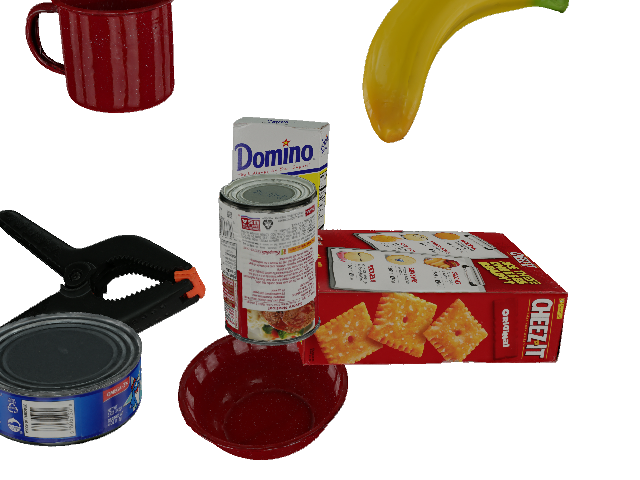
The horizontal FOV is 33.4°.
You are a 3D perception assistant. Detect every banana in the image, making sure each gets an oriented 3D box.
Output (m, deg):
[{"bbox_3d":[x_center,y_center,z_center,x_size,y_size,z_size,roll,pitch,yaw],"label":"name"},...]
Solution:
[{"bbox_3d":[0.074,-0.125,0.627,0.070,0.037,0.197,32,51,23],"label":"banana"}]

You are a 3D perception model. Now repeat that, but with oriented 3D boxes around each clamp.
[{"bbox_3d":[-0.197,0.031,0.874,0.210,0.164,0.036,-9,-36,9],"label":"clamp"}]

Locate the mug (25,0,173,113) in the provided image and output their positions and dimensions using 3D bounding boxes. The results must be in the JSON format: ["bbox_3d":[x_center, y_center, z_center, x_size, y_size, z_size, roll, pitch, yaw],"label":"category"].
[{"bbox_3d":[-0.163,-0.148,0.799,0.117,0.081,0.093,4,31,4],"label":"mug"}]

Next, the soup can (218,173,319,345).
[{"bbox_3d":[-0.035,0.012,0.737,0.068,0.102,0.068,-1,22,0],"label":"soup can"}]

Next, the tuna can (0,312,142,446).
[{"bbox_3d":[-0.137,0.072,0.564,0.086,0.034,0.086,2,24,-1],"label":"tuna can"}]

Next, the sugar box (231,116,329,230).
[{"bbox_3d":[-0.043,-0.033,1.078,0.093,0.176,0.048,5,16,12],"label":"sugar box"}]

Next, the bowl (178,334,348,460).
[{"bbox_3d":[-0.052,0.155,1.018,0.162,0.055,0.162,-4,38,3],"label":"bowl"}]

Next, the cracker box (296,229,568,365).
[{"bbox_3d":[0.078,0.047,0.914,0.213,0.072,0.164,1,18,-10],"label":"cracker box"}]
